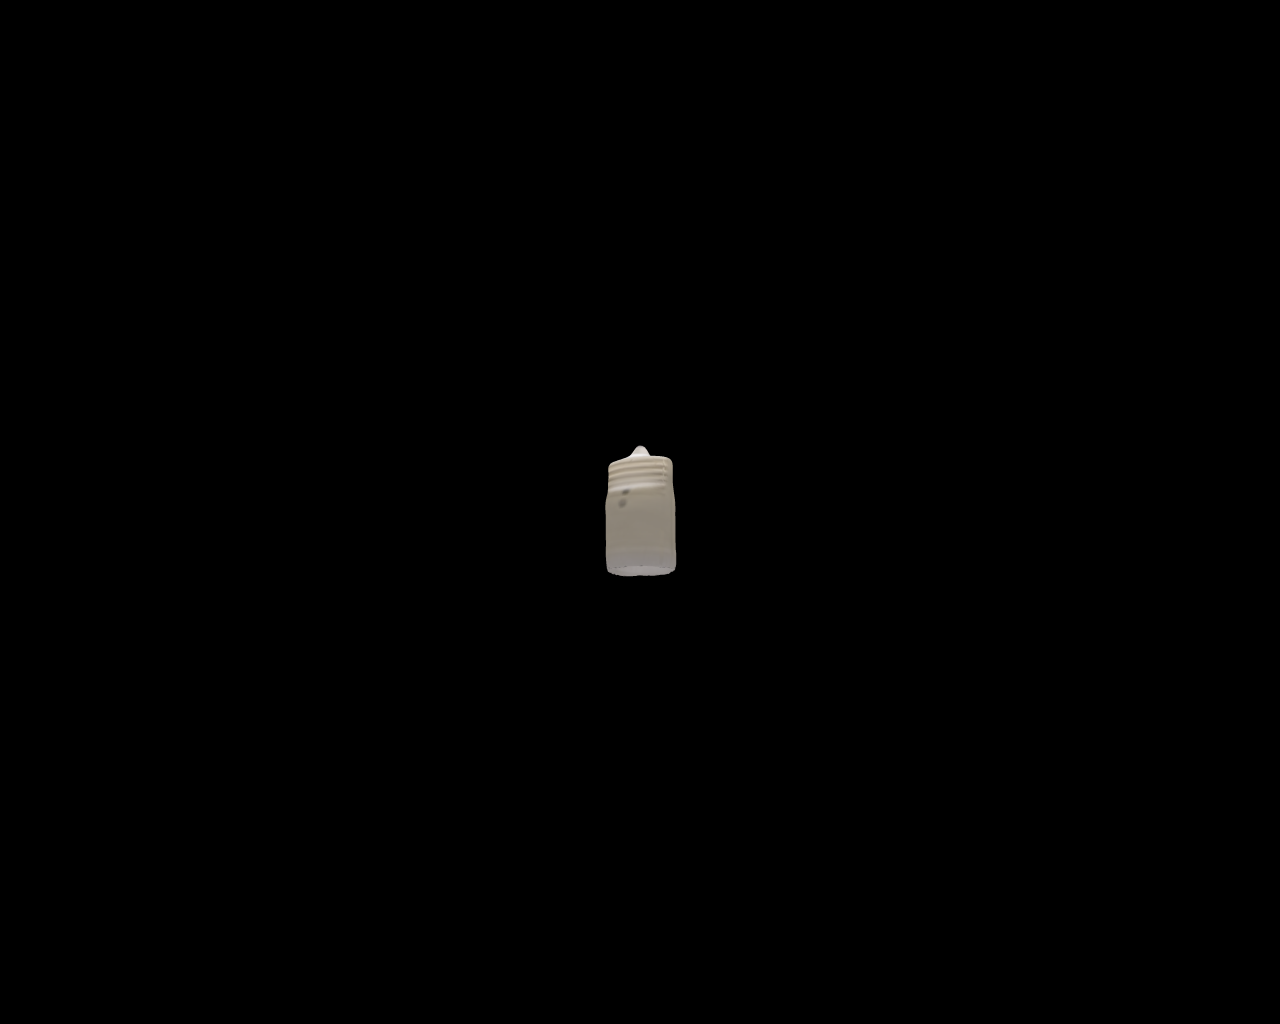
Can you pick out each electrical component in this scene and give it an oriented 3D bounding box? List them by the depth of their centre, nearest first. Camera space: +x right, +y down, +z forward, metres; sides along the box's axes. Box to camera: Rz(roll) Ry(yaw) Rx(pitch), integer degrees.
[{"bbox_3d":[0.001,-0.003,0.650,0.043,0.081,0.043,0,-12,0],"label":"electrical component"}]
